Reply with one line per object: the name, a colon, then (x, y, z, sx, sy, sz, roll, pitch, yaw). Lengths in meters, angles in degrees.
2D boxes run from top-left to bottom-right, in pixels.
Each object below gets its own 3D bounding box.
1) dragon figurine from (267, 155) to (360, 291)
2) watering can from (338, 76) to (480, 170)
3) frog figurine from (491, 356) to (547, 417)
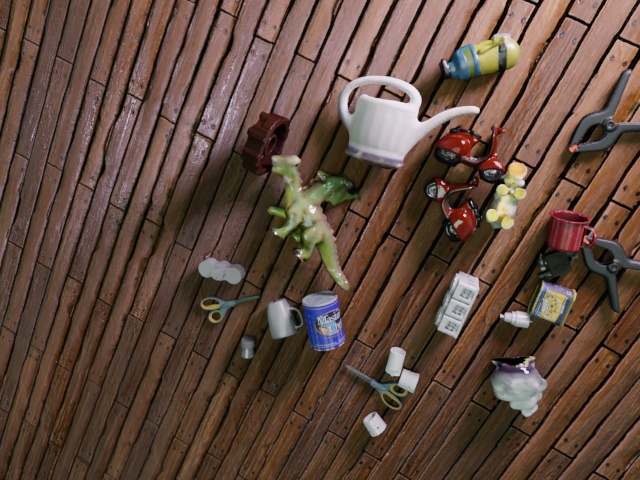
dragon figurine: (0.004, -0.071, 1.412, 0.408, 0.123, 0.241, 43, 102, -8)
watering can: (0.200, -0.282, 1.292, 0.349, 0.105, 0.221, 19, 109, 15)
frog figurine: (0.531, 0.399, 1.370, 0.137, 0.122, 0.159, -10, 90, -2)
